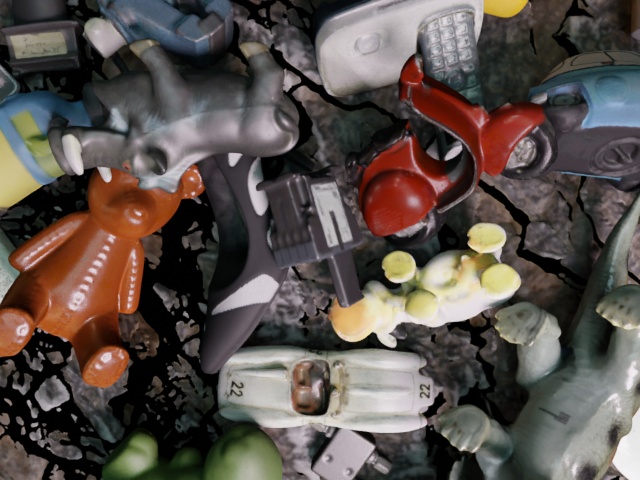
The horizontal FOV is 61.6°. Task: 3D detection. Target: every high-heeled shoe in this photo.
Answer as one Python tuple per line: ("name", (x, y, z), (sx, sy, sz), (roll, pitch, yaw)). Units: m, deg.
("high-heeled shoe", (-0.097, -0.018, 0.475), (0.145, 0.086, 0.248), (27, 76, -21))

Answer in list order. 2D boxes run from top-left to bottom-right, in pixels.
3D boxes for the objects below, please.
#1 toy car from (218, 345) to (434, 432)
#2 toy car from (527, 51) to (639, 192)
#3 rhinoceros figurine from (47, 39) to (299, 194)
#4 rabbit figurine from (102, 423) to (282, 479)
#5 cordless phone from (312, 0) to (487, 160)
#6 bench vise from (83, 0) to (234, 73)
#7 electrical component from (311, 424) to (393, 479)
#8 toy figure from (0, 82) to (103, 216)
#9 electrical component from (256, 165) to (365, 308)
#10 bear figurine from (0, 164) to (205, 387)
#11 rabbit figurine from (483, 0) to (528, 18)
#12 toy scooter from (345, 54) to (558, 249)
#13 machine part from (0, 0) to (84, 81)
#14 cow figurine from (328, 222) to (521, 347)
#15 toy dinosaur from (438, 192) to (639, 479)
("toy car", (0.006, 0.137, 0.501), (0.202, 0.056, 0.073), (2, 77, 1))
("toy car", (0.246, -0.111, 0.469), (0.162, 0.109, 0.103), (4, 59, 5))
("rhinoceros figurine", (-0.112, -0.093, 0.423), (0.190, 0.073, 0.112), (-8, 91, -3))
("rabbit figurine", (-0.098, 0.235, 0.475), (0.170, 0.121, 0.159), (-34, 110, 18))
("cordless phone", (0.079, -0.135, 0.485), (0.147, 0.089, 0.184), (-17, 113, 2))
("bench vise", (-0.145, -0.267, 0.445), (0.223, 0.129, 0.240), (-44, 94, 2))
("electrical component", (0.022, 0.213, 0.531), (0.094, 0.021, 0.063), (35, 94, -2))
("toy figure", (-0.273, -0.076, 0.478), (0.180, 0.082, 0.089), (-26, 79, -12))
("electrical component", (-0.001, -0.001, 0.457), (0.048, 0.075, 0.119), (-14, 95, 38))
("bear figurine", (-0.185, 0.007, 0.472), (0.120, 0.132, 0.196), (34, 99, -31))
("rabbit figurine", (0.225, -0.275, 0.444), (0.173, 0.162, 0.122), (-1, 82, -17))
("toy scooter", (0.085, -0.075, 0.446), (0.135, 0.075, 0.184), (40, 130, -21))
("machine part", (-0.263, -0.224, 0.498), (0.084, 0.039, 0.138), (-7, 96, 9))
("cow figurine", (0.094, 0.050, 0.491), (0.167, 0.098, 0.068), (-20, 66, 9))
("toy dinosaur", (0.212, 0.157, 0.476), (0.405, 0.131, 0.192), (-49, 137, -9))
